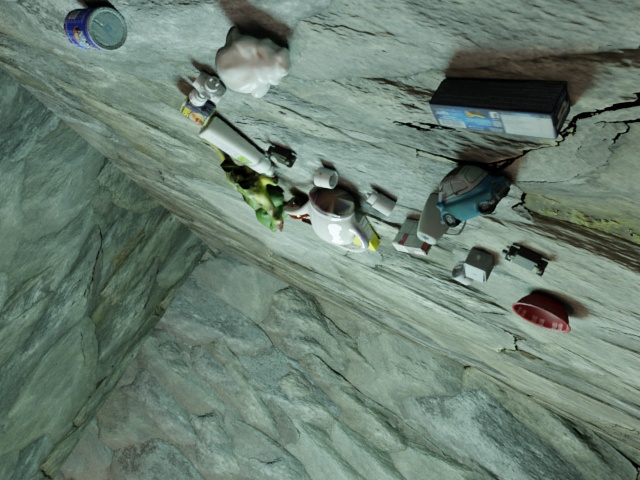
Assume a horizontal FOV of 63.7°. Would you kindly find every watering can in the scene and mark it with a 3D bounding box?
[{"bbox_3d":[0.005,-0.080,1.589,0.350,0.106,0.219,29,149,26],"label":"watering can"}]

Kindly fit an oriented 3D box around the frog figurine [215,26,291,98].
[{"bbox_3d":[-0.130,-0.347,1.040,0.161,0.124,0.134,35,149,32],"label":"frog figurine"}]

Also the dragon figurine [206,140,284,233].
[{"bbox_3d":[-0.256,-0.183,1.752,0.414,0.124,0.237,44,156,18],"label":"dragon figurine"}]
